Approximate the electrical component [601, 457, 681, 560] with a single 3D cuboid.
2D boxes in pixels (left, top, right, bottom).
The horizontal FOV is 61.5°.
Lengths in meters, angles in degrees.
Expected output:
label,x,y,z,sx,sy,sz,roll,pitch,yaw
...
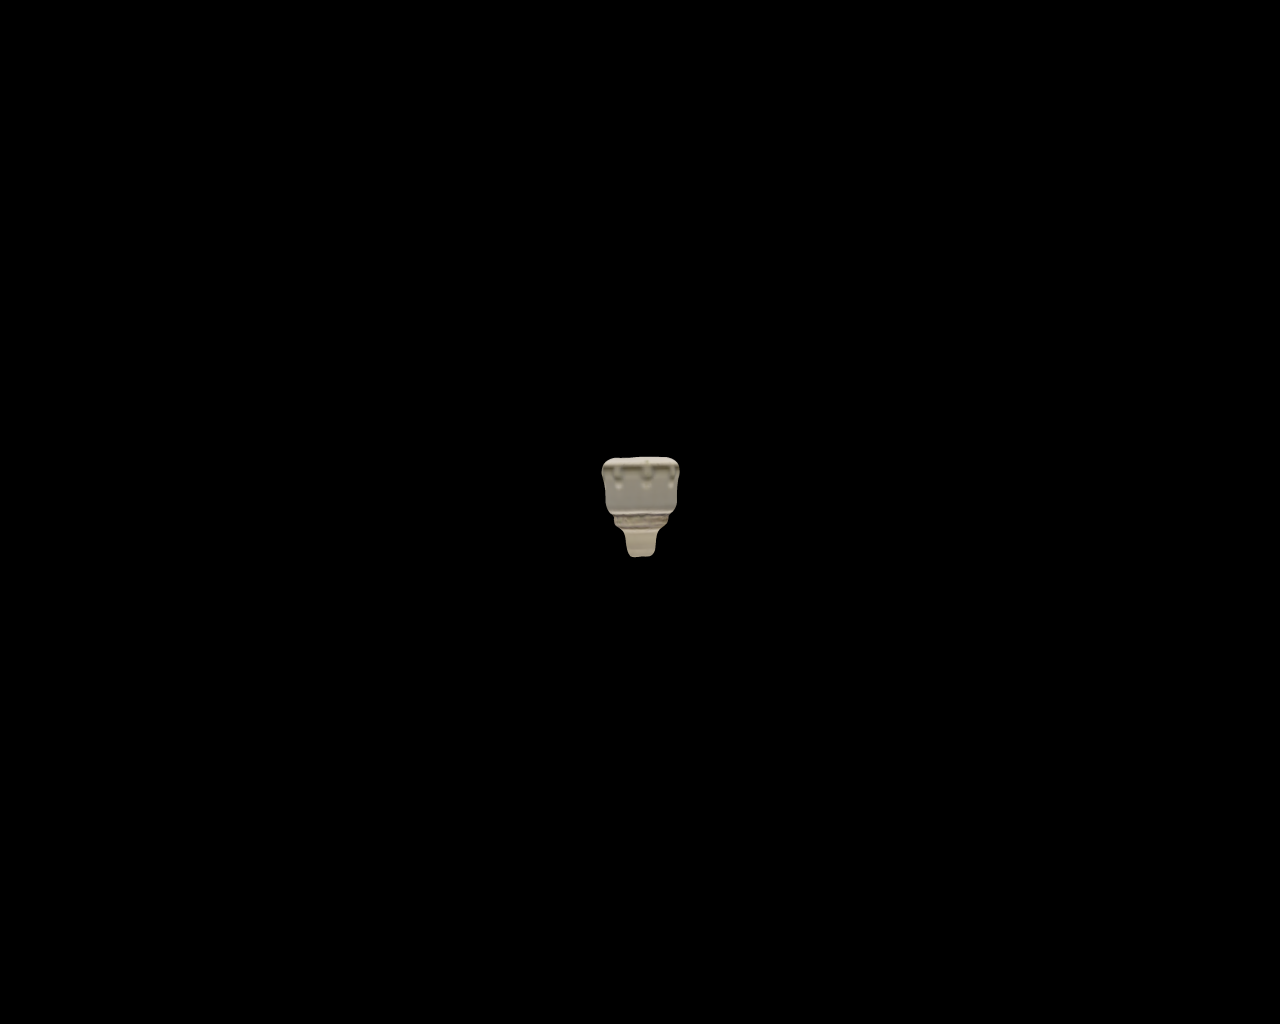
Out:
label,x,y,z,sx,sy,sz,roll,pitch,yaw
electrical component,0.001,-0.003,0.650,0.048,0.062,0.048,0,2,0
